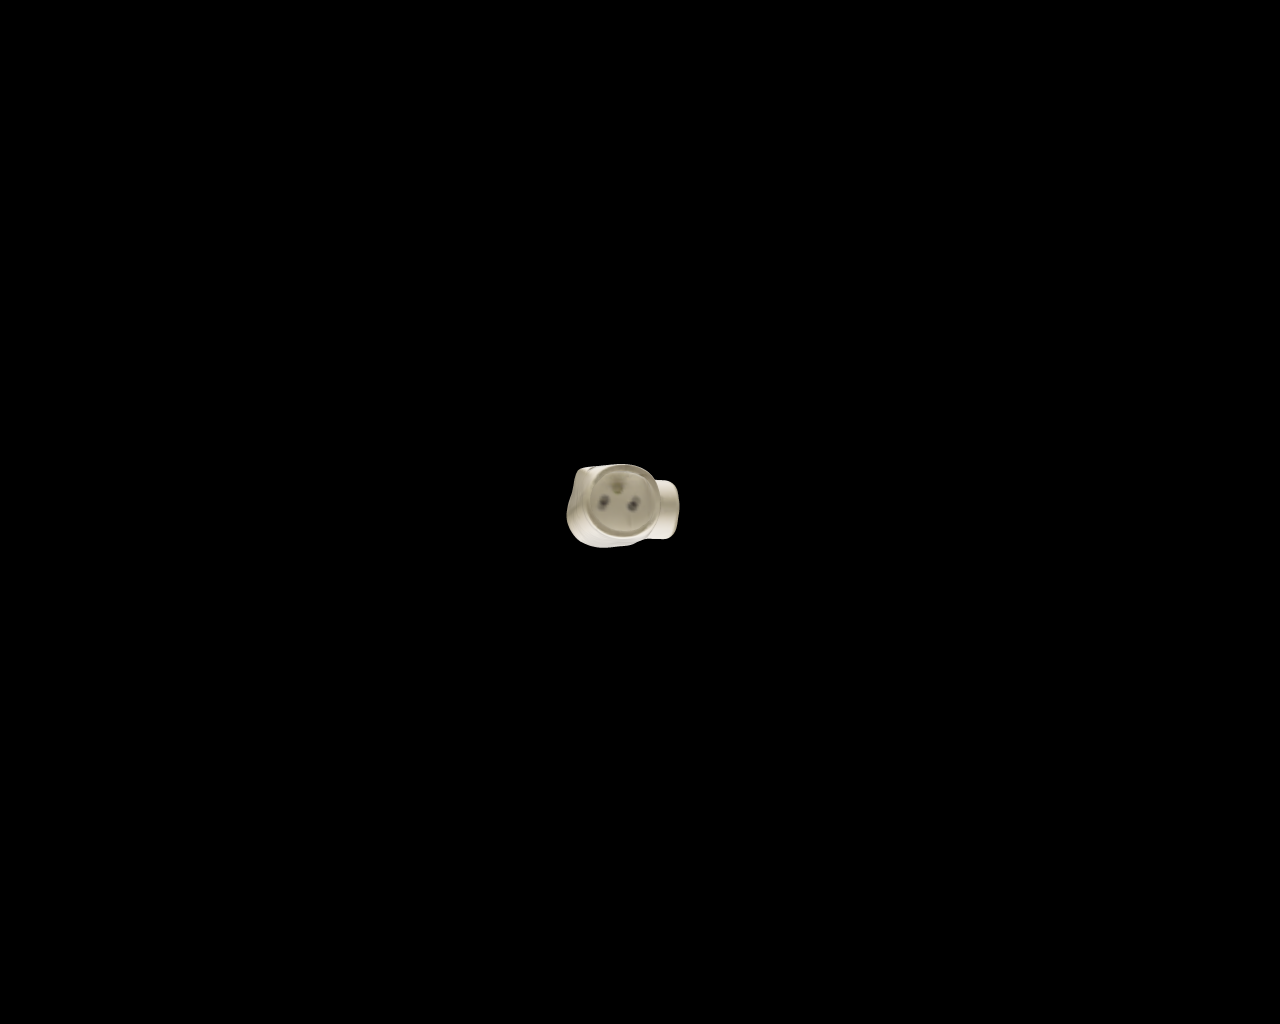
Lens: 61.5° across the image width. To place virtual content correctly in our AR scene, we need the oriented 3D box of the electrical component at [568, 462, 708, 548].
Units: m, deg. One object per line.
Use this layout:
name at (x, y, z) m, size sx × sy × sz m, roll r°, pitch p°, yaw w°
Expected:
electrical component at (0.001, -0.003, 0.650) m, size 0.079 × 0.043 × 0.077 m, roll 1°, pitch -7°, yaw -11°
